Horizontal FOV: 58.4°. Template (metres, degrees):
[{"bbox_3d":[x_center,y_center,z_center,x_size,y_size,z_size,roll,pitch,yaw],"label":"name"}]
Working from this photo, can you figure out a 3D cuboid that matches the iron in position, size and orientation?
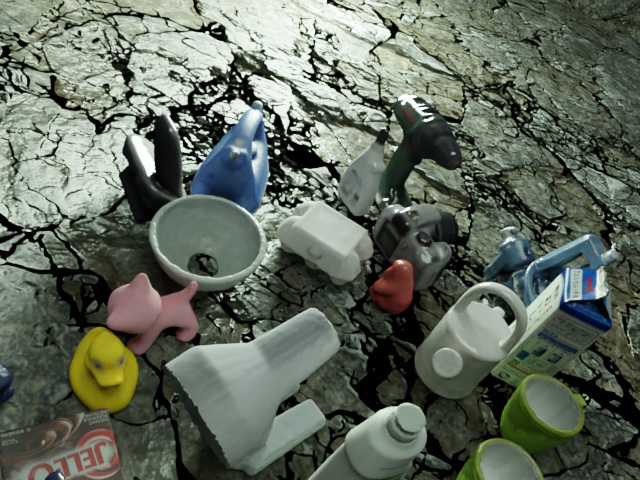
[{"bbox_3d":[-0.130,-0.160,0.966,0.119,0.141,0.258,18,44,-7],"label":"iron"}]

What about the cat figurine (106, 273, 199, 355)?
[{"bbox_3d":[-0.211,0.085,0.718,0.128,0.117,0.067,-16,57,-34],"label":"cat figurine"}]

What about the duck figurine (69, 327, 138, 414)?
[{"bbox_3d":[-0.252,0.140,0.671,0.078,0.086,0.104,-6,52,-28],"label":"duck figurine"}]

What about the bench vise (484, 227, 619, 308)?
[{"bbox_3d":[0.364,0.049,0.930,0.122,0.219,0.207,-23,61,-38],"label":"bench vise"}]

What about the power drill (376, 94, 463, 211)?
[{"bbox_3d":[0.169,-0.146,1.035,0.076,0.208,0.229,3,48,-21],"label":"power drill"}]

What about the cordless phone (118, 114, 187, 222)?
[{"bbox_3d":[-0.240,-0.129,0.858,0.094,0.185,0.147,-15,56,-33],"label":"cordless phone"}]

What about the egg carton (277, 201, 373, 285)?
[{"bbox_3d":[0.008,0.003,0.925,0.150,0.069,0.107,32,45,8],"label":"egg carton"}]

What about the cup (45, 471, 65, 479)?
[{"bbox_3d":[-0.240,0.286,0.534,0.092,0.095,0.117,-8,53,-29],"label":"cup"}]

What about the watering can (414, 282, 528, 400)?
[{"bbox_3d":[0.214,0.139,0.798,0.101,0.194,0.173,27,44,3],"label":"watering can"}]

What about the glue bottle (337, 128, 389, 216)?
[{"bbox_3d":[0.084,-0.125,1.005,0.037,0.173,0.078,-11,54,-31],"label":"glue bottle"}]

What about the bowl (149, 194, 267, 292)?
[{"bbox_3d":[-0.166,0.016,0.833,0.168,0.074,0.167,12,45,-13],"label":"bowl"}]

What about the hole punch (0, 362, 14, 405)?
[{"bbox_3d":[-0.394,0.143,0.603,0.108,0.091,0.101,33,45,8],"label":"hole punch"}]

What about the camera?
[{"bbox_3d":[0.186,-0.006,0.989,0.137,0.101,0.143,-12,55,-32],"label":"camera"}]

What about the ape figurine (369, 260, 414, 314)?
[{"bbox_3d":[0.119,0.066,0.899,0.078,0.092,0.076,-4,51,-27],"label":"ape figurine"}]

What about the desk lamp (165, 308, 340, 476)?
[{"bbox_3d":[-0.069,0.169,0.632,0.204,0.213,0.117,-23,61,-38],"label":"desk lamp"}]
